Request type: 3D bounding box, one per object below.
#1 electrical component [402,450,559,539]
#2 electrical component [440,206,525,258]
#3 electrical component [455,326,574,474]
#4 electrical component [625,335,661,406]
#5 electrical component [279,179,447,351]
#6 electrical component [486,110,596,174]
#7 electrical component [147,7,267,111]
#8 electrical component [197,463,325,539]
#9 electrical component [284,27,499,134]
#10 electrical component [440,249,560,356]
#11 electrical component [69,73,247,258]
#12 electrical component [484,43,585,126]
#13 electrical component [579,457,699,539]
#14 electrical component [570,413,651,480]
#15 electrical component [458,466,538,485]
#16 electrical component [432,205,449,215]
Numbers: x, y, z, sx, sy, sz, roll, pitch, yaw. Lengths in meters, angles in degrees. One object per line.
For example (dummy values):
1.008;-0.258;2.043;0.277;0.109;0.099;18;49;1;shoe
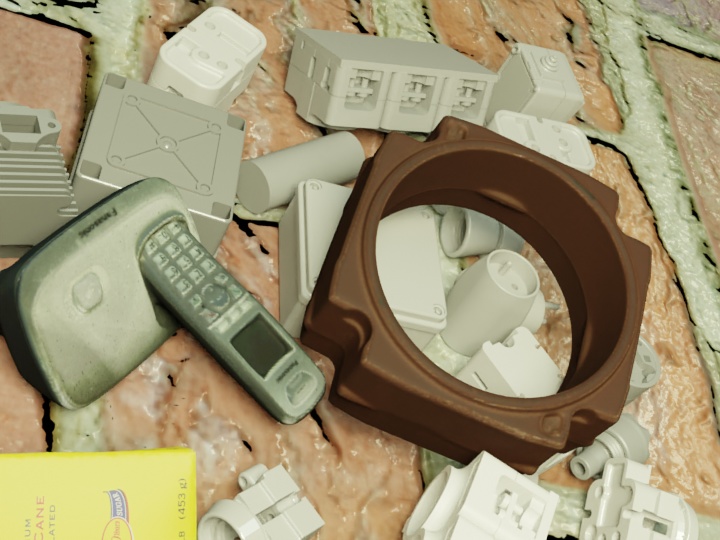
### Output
0.048;0.188;0.617;0.062;0.089;0.150;33;44;-1;electrical component
0.099;-0.029;0.863;0.055;0.045;0.045;6;51;-26;electrical component
0.113;0.096;0.756;0.050;0.055;0.089;-19;65;-40;electrical component
0.194;0.078;0.824;0.055;0.047;0.055;16;47;-18;electrical component
0.000;0.000;0.772;0.109;0.056;0.108;13;48;-20;electrical component
0.147;-0.094;0.935;0.095;0.059;0.053;8;50;-25;electrical component
-0.120;-0.151;0.829;0.054;0.059;0.095;35;44;0;electrical component
-0.060;0.149;0.620;0.055;0.048;0.066;-20;65;-48;electrical component
0.024;-0.152;0.896;0.150;0.061;0.089;-1;27;-30;electrical component
0.110;0.027;0.798;0.079;0.077;0.044;10;49;-24;electrical component
-0.141;-0.070;0.750;0.109;0.056;0.108;17;47;-16;electrical component
0.157;-0.156;0.967;0.061;0.096;0.061;6;51;-27;electrical component
0.191;0.174;0.732;0.057;0.058;0.078;22;70;-18;electrical component
0.177;0.131;0.773;0.062;0.043;0.043;-20;65;-38;electrical component
0.090;0.142;0.716;0.046;0.040;0.040;25;45;-3;electrical component
0.080;-0.077;0.893;0.045;0.045;0.055;17;47;-17;electrical component
